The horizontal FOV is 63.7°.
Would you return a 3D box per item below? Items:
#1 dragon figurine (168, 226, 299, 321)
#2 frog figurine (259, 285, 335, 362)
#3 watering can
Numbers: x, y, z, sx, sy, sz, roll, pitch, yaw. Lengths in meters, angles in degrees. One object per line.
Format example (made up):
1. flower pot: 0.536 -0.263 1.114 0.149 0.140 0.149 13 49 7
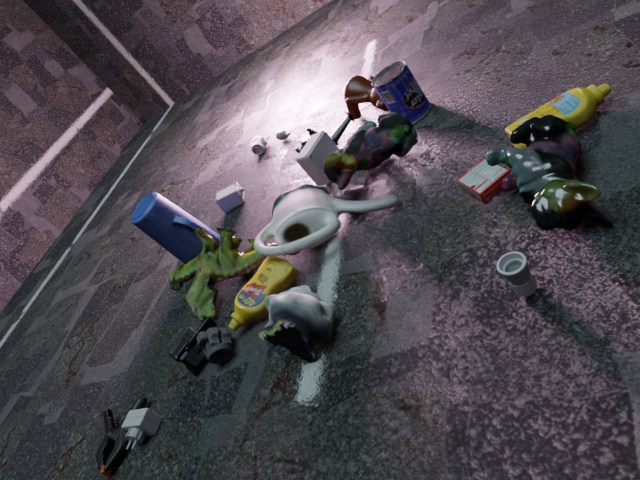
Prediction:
1. dragon figurine: -0.247 0.093 1.318 0.411 0.120 0.246 7 71 38
2. frog figurine: -0.036 0.134 0.996 0.137 0.120 0.163 9 38 12
3. watering can: 0.004 -0.062 1.223 0.347 0.102 0.229 -22 30 2
